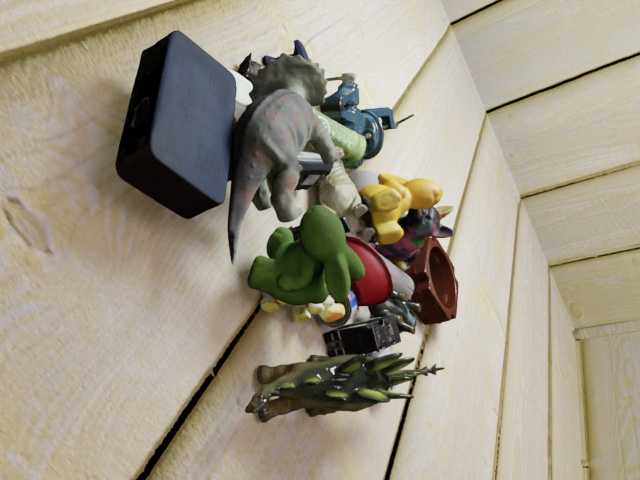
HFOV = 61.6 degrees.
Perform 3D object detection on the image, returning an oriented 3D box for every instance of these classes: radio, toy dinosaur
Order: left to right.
[{"bbox_3d":[-0.186,-0.157,0.721,0.131,0.073,0.229,34,46,-45],"label":"radio"},{"bbox_3d":[-0.070,-0.154,0.809,0.192,0.131,0.405,65,27,-26],"label":"toy dinosaur"},{"bbox_3d":[0.055,0.238,0.896,0.471,0.199,0.105,7,73,-55],"label":"toy dinosaur"}]

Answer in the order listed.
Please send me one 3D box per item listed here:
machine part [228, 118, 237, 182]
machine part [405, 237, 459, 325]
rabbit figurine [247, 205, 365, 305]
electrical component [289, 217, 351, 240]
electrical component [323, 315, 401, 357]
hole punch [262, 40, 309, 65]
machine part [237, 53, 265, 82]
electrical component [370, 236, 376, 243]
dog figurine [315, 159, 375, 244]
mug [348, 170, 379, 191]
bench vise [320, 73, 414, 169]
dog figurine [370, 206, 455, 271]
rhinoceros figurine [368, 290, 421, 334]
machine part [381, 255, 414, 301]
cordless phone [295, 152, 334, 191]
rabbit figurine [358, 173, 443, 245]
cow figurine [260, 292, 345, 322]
[{"bbox_3d":[-0.195,-0.164,0.836,0.179,0.056,0.179,34,47,-47],"label":"machine part"},{"bbox_3d":[0.293,0.110,1.442,0.200,0.087,0.201,52,39,-30],"label":"machine part"},{"bbox_3d":[-0.013,0.029,0.816,0.159,0.170,0.121,39,44,5],"label":"rabbit figurine"},{"bbox_3d":[-0.002,-0.003,1.000,0.074,0.119,0.048,63,32,-21],"label":"electrical component"},{"bbox_3d":[0.090,0.188,1.054,0.134,0.115,0.058,-4,81,-56],"label":"electrical component"},{"bbox_3d":[-0.046,-0.348,1.134,0.116,0.092,0.142,-16,85,-62],"label":"hole punch"},{"bbox_3d":[-0.094,-0.298,1.038,0.139,0.039,0.084,31,59,-22],"label":"machine part"},{"bbox_3d":[0.109,-0.004,1.200,0.078,0.102,0.045,14,67,-44],"label":"electrical component"},{"bbox_3d":[0.039,-0.074,1.136,0.191,0.121,0.172,-101,-171,-46],"label":"dog figurine"},{"bbox_3d":[0.113,-0.100,1.250,0.080,0.110,0.107,28,65,-60],"label":"mug"},{"bbox_3d":[0.106,-0.290,1.291,0.240,0.129,0.223,-17,98,-41],"label":"bench vise"},{"bbox_3d":[0.222,-0.008,1.261,0.191,0.219,0.108,43,45,-38],"label":"dog figurine"},{"bbox_3d":[0.160,0.165,1.181,0.190,0.112,0.073,43,54,-56],"label":"rhinoceros figurine"},{"bbox_3d":[0.146,0.085,1.230,0.243,0.079,0.079,33,49,-46],"label":"machine part"},{"bbox_3d":[-0.070,-0.189,1.035,0.146,0.089,0.184,-12,67,-56],"label":"cordless phone"},{"bbox_3d":[0.170,-0.080,1.135,0.162,0.173,0.121,-128,-160,-67],"label":"rabbit figurine"},{"bbox_3d":[-0.027,0.090,0.951,0.167,0.068,0.098,24,48,-39],"label":"cow figurine"}]
